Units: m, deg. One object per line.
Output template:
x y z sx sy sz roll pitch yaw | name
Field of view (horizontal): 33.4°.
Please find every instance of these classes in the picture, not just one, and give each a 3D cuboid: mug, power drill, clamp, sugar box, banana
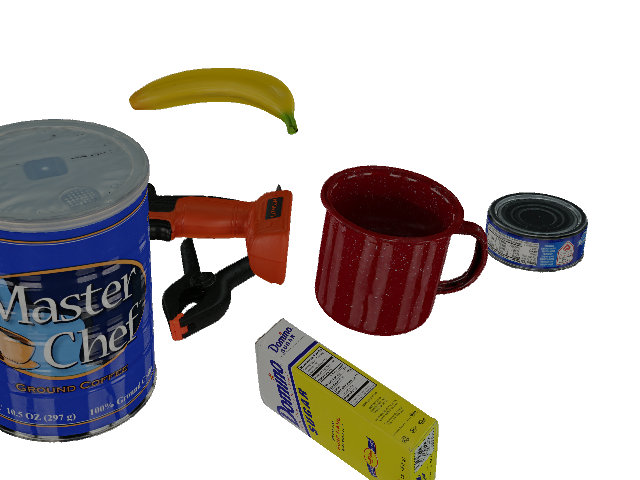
0.053 0.009 0.705 0.117 0.081 0.093 3 33 -10 | mug
-0.119 -0.007 0.904 0.187 0.057 0.184 7 26 -1 | power drill
-0.125 0.052 1.249 0.120 0.039 0.171 -3 38 15 | clamp
0.020 0.150 0.936 0.176 0.093 0.048 28 53 28 | sugar box
-0.108 -0.159 1.154 0.198 0.037 0.069 9 46 18 | banana

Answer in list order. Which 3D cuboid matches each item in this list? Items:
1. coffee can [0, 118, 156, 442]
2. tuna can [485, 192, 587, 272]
-0.140 0.021 0.567 0.103 0.140 0.103 2 33 -2 | coffee can
0.184 -0.009 0.912 0.086 0.034 0.086 1 29 -1 | tuna can
